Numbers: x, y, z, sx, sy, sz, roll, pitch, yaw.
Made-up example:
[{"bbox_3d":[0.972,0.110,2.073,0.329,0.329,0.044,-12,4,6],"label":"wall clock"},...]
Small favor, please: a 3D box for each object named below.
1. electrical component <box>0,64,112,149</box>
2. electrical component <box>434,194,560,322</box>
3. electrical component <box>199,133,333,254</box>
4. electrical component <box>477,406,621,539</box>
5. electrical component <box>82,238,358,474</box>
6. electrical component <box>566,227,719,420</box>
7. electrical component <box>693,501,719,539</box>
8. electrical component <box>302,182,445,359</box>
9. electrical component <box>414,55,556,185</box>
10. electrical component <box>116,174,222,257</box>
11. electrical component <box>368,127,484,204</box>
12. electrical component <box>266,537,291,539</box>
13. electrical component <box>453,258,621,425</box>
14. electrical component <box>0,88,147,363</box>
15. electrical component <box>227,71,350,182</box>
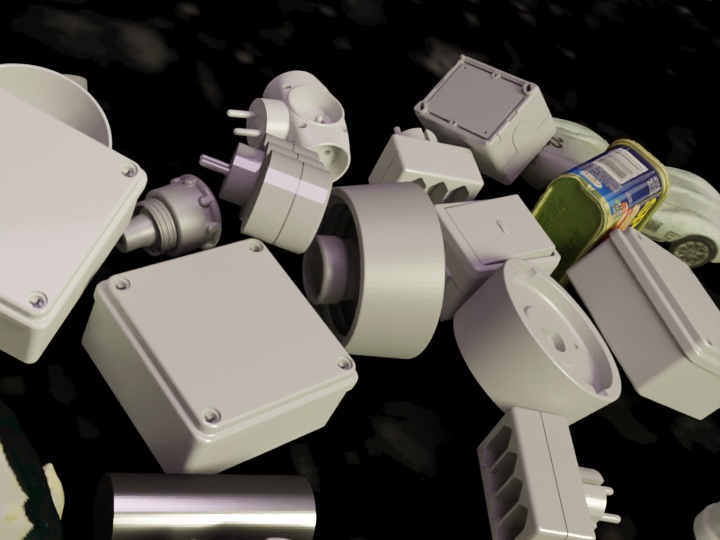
[{"bbox_3d":[-0.198,-0.064,0.620,0.099,0.064,0.099,17,42,-16],"label":"electrical component"},{"bbox_3d":[0.079,-0.010,0.731,0.096,0.061,0.061,-8,53,-36],"label":"electrical component"},{"bbox_3d":[-0.064,-0.055,0.665,0.074,0.052,0.138,20,10,-12],"label":"electrical component"},{"bbox_3d":[0.117,0.131,0.623,0.076,0.047,0.083,13,44,-19],"label":"electrical component"},{"bbox_3d":[-0.077,0.047,0.587,0.109,0.056,0.108,-18,60,-41],"label":"electrical component"},{"bbox_3d":[0.208,0.038,0.736,0.109,0.056,0.108,23,34,-48],"label":"electrical component"},{"bbox_3d":[0.237,0.157,0.669,0.040,0.046,0.040,15,44,-15],"label":"electrical component"},{"bbox_3d":[0.000,0.000,0.644,0.060,0.108,0.108,0,49,-22],"label":"electrical component"},{"bbox_3d":[0.092,-0.114,0.821,0.061,0.061,0.096,-49,49,-9],"label":"electrical component"},{"bbox_3d":[-0.118,-0.028,0.648,0.062,0.048,0.048,-24,63,-36],"label":"electrical component"},{"bbox_3d":[0.043,-0.078,0.789,0.066,0.047,0.076,8,45,-25],"label":"electrical component"},{"bbox_3d":[-0.032,0.168,0.488,0.061,0.061,0.096,16,43,-16],"label":"electrical component"},{"bbox_3d":[0.105,0.053,0.677,0.108,0.060,0.108,38,27,-23],"label":"electrical component"},{"bbox_3d":[-0.183,-0.027,0.545,0.109,0.056,0.108,29,55,-5],"label":"electrical component"},{"bbox_3d":[-0.054,-0.101,0.757,0.079,0.044,0.077,1,49,-29],"label":"electrical component"}]
